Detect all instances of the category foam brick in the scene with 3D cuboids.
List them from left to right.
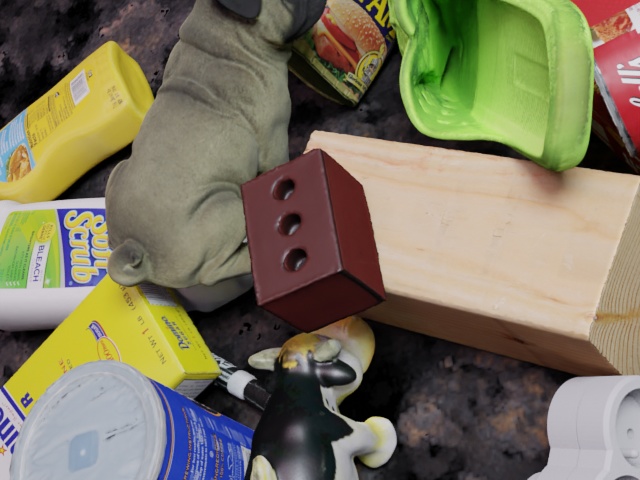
[{"bbox_3d":[-0.004,0.001,0.570,0.053,0.051,0.078,-25,56,22],"label":"foam brick"}]

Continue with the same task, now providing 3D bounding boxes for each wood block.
[{"bbox_3d":[0.082,0.007,0.604,0.206,0.090,0.090,13,74,37],"label":"wood block"}]

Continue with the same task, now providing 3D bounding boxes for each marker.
[{"bbox_3d":[-0.067,0.087,0.705,0.121,0.020,0.020,22,79,39],"label":"marker"}]

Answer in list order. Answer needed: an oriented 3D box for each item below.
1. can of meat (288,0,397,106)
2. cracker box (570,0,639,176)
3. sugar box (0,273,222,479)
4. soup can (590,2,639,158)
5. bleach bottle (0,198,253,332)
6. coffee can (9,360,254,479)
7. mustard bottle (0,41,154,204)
[{"bbox_3d":[0.010,-0.151,0.729,0.058,0.102,0.084,30,86,41],"label":"can of meat"},{"bbox_3d":[0.236,-0.131,0.591,0.214,0.072,0.164,-41,52,7],"label":"cracker box"},{"bbox_3d":[-0.152,0.105,0.702,0.176,0.048,0.093,-44,63,18],"label":"sugar box"},{"bbox_3d":[0.184,-0.091,0.512,0.102,0.068,0.068,-24,55,18],"label":"soup can"},{"bbox_3d":[-0.135,0.008,0.765,0.251,0.068,0.102,-7,61,27],"label":"bleach bottle"},{"bbox_3d":[-0.091,0.139,0.613,0.103,0.140,0.103,-15,58,26],"label":"coffee can"},{"bbox_3d":[-0.223,-0.074,0.867,0.192,0.058,0.096,-35,46,13],"label":"mustard bottle"}]
